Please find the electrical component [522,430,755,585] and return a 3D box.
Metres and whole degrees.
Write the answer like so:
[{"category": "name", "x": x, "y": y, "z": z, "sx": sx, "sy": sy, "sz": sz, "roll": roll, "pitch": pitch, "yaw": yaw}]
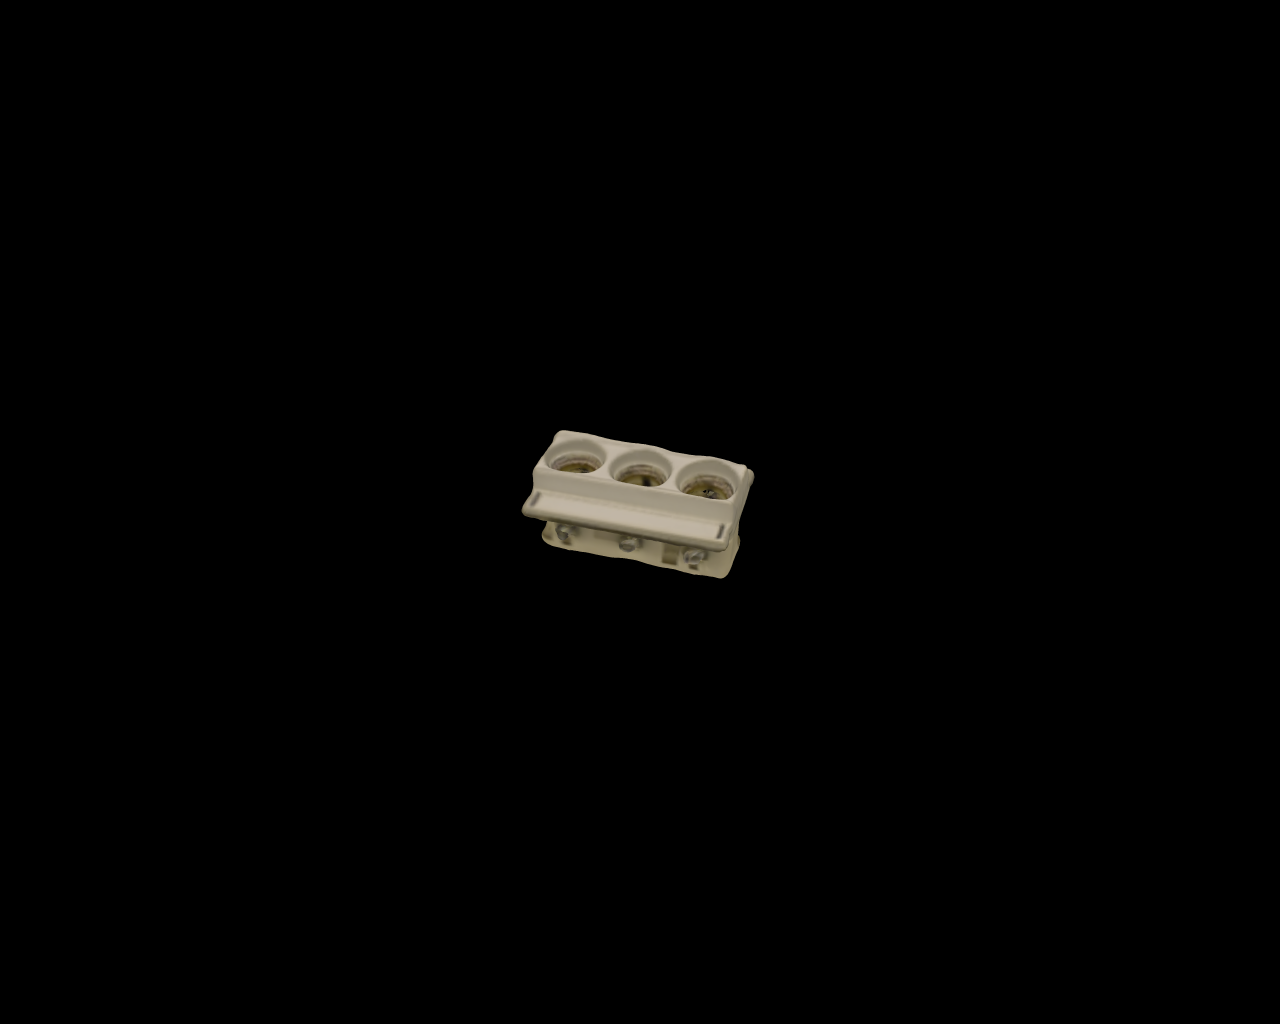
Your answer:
[{"category": "electrical component", "x": 0.001, "y": -0.003, "z": 0.650, "sx": 0.121, "sy": 0.063, "sz": 0.079, "roll": 11, "pitch": 40, "yaw": 13}]
